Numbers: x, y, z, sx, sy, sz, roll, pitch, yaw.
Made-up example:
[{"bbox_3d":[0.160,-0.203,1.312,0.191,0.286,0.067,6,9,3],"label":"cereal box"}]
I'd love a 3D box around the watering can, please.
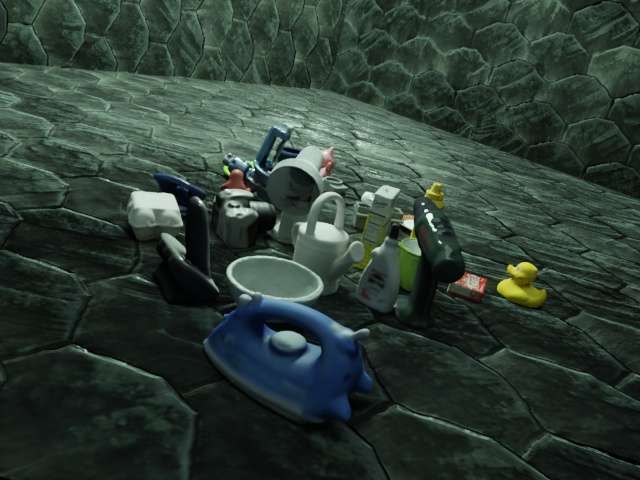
[{"bbox_3d":[0.012,0.004,1.097,0.172,0.194,0.101,20,23,18],"label":"watering can"}]

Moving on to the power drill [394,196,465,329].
[{"bbox_3d":[0.196,0.047,1.075,0.076,0.208,0.229,8,22,-12],"label":"power drill"}]

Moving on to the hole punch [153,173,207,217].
[{"bbox_3d":[-0.329,-0.115,1.340,0.108,0.091,0.101,18,22,14],"label":"hole punch"}]

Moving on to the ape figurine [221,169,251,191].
[{"bbox_3d":[-0.213,-0.134,1.452,0.077,0.092,0.076,16,22,8],"label":"ape figurine"}]

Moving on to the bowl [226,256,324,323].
[{"bbox_3d":[-0.082,0.095,0.983,0.167,0.075,0.167,11,22,-4],"label":"bowl"}]

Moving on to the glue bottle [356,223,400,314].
[{"bbox_3d":[0.121,0.049,1.075,0.078,0.173,0.037,23,24,25],"label":"glue bottle"}]

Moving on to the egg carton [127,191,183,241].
[{"bbox_3d":[-0.350,-0.053,1.205,0.107,0.069,0.150,2,24,-24],"label":"egg carton"}]

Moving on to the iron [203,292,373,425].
[{"bbox_3d":[-0.050,0.142,0.793,0.257,0.141,0.119,21,23,19],"label":"iron"}]

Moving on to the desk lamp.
[{"bbox_3d":[-0.048,-0.097,1.286,0.118,0.213,0.203,15,22,6],"label":"desk lamp"}]

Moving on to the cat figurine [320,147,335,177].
[{"bbox_3d":[0.018,-0.233,1.791,0.067,0.118,0.127,9,22,-10],"label":"cat figurine"}]

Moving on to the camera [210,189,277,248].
[{"bbox_3d":[-0.161,-0.055,1.274,0.137,0.101,0.142,0,25,-28],"label":"camera"}]

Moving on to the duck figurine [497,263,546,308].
[{"bbox_3d":[0.454,0.094,1.267,0.104,0.086,0.078,26,25,31],"label":"duck figurine"}]

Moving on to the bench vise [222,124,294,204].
[{"bbox_3d":[-0.151,-0.201,1.477,0.207,0.220,0.121,11,22,-5],"label":"bench vise"}]

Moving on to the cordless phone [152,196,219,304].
[{"bbox_3d":[-0.224,0.002,0.982,0.094,0.185,0.147,-4,27,-36],"label":"cordless phone"}]

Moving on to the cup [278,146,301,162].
[{"bbox_3d":[-0.078,-0.227,1.751,0.117,0.095,0.092,14,22,4],"label":"cup"}]
